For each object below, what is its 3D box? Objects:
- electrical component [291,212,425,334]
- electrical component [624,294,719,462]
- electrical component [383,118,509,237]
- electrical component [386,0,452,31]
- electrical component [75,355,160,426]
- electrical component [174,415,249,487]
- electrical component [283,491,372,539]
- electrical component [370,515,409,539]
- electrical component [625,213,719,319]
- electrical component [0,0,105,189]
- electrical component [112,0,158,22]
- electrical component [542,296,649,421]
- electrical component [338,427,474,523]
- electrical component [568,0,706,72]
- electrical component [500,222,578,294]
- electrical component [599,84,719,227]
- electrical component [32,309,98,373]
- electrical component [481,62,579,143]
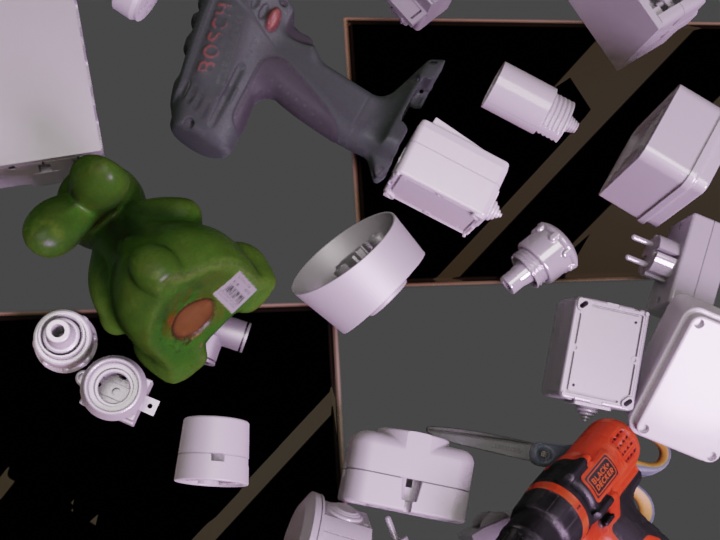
[{"bbox_3d":[0.000,0.000,0.836,0.064,0.099,0.099,45,75,-4],"label":"electrical component"},{"bbox_3d":[0.267,0.086,0.854,0.078,0.057,0.113,22,104,-4],"label":"electrical component"},{"bbox_3d":[0.077,-0.074,0.880,0.096,0.061,0.061,27,75,-2],"label":"electrical component"},{"bbox_3d":[0.029,-0.268,0.915,0.079,0.063,0.121,-41,86,-15],"label":"electrical component"},{"bbox_3d":[-0.183,0.090,0.805,0.066,0.055,0.048,24,75,-3],"label":"electrical component"},{"bbox_3d":[-0.110,0.136,0.808,0.055,0.055,0.047,5,73,-8],"label":"electrical component"},{"bbox_3d":[-0.028,0.208,0.792,0.051,0.080,0.080,19,75,-10],"label":"electrical component"},{"bbox_3d":[0.026,0.227,0.814,0.077,0.043,0.079,-19,81,-13],"label":"electrical component"},{"bbox_3d":[0.260,-0.006,0.903,0.076,0.047,0.083,22,75,-4],"label":"electrical component"},{"bbox_3d":[-0.257,-0.147,0.842,0.089,0.061,0.150,-10,79,-11],"label":"electrical component"},{"bbox_3d":[-0.195,-0.236,0.881,0.055,0.045,0.045,33,75,-1],"label":"electrical component"},{"bbox_3d":[0.187,0.074,0.869,0.062,0.061,0.096,12,83,-6],"label":"electrical component"},{"bbox_3d":[0.036,0.156,0.826,0.095,0.053,0.059,13,76,-6],"label":"electrical component"},{"bbox_3d":[0.222,-0.264,0.932,0.062,0.089,0.150,-32,84,-14],"label":"electrical component"},{"bbox_3d":[0.144,-0.006,0.886,0.062,0.048,0.048,-38,86,-8],"label":"electrical component"},{"bbox_3d":[0.254,-0.091,0.887,0.057,0.113,0.078,31,75,2],"label":"electrical component"},{"bbox_3d":[-0.222,0.050,0.804,0.048,0.062,0.048,2,77,-9],"label":"electrical component"},{"bbox_3d":[0.149,-0.139,0.916,0.081,0.043,0.043,27,75,-2],"label":"electrical component"}]
